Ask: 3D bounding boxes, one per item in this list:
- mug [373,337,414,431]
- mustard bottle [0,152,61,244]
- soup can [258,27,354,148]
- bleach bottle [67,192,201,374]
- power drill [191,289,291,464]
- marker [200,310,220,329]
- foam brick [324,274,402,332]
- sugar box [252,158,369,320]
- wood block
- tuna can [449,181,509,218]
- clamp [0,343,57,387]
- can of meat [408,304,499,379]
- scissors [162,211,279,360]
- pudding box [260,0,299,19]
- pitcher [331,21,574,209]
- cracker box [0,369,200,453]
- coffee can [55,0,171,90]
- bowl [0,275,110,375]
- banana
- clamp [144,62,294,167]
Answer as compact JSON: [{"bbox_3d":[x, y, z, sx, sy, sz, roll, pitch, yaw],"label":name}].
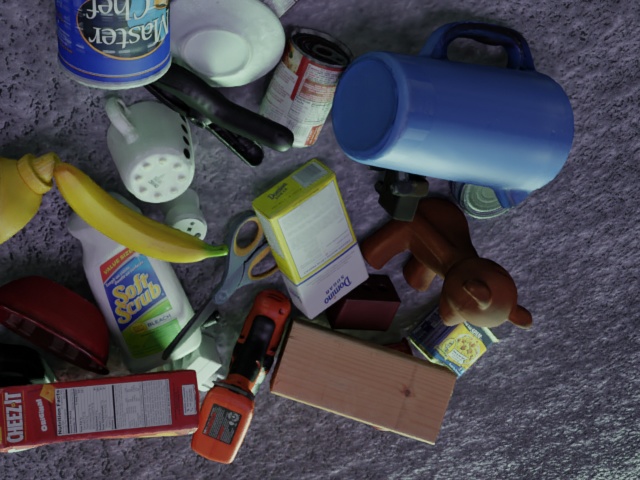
[{"bbox_3d":[0.081,0.191,1.393,0.081,0.093,0.117,-9,90,-6],"label":"mug"},{"bbox_3d":[-0.334,-0.028,1.050,0.192,0.096,0.058,-33,133,10],"label":"mustard bottle"},{"bbox_3d":[-0.016,-0.152,1.075,0.068,0.068,0.102,8,127,-26],"label":"soup can"},{"bbox_3d":[-0.217,0.037,1.177,0.102,0.068,0.251,-22,132,0],"label":"bleach bottle"},{"bbox_3d":[-0.096,0.172,1.263,0.057,0.187,0.185,19,125,1],"label":"power drill"},{"bbox_3d":[-0.176,0.114,1.289,0.121,0.020,0.020,-25,134,4],"label":"marker"},{"bbox_3d":[0.050,0.076,1.315,0.078,0.053,0.051,4,129,-24],"label":"foam brick"},{"bbox_3d":[-0.008,0.001,1.217,0.093,0.048,0.176,-35,138,-16],"label":"sugar box"},{"bbox_3d":[0.049,0.170,1.301,0.206,0.090,0.091,19,89,-3],"label":"wood block"},{"bbox_3d":[0.197,-0.067,1.253,0.086,0.034,0.086,-10,133,-11],"label":"tuna can"},{"bbox_3d":[-0.381,0.136,1.216,0.209,0.036,0.165,24,129,-36],"label":"clamp"},{"bbox_3d":[0.172,0.127,1.386,0.084,0.057,0.102,-45,132,-1],"label":"can of meat"},{"bbox_3d":[-0.115,0.043,1.205,0.201,0.016,0.096,-36,125,-17],"label":"scissors"},{"bbox_3d":[-0.054,-0.262,0.984,0.090,0.039,0.113,-40,134,17],"label":"pudding box"},{"bbox_3d":[0.133,-0.132,1.079,0.242,0.149,0.145,3,137,-40],"label":"pitcher"},{"bbox_3d":[-0.247,0.189,1.179,0.213,0.072,0.164,-4,172,-13],"label":"cracker box"},{"bbox_3d":[-0.181,-0.218,0.932,0.102,0.103,0.140,-6,131,-15],"label":"coffee can"},{"bbox_3d":[-0.288,0.085,1.161,0.162,0.162,0.055,46,64,-42],"label":"bowl"},{"bbox_3d":[-0.190,-0.021,1.078,0.197,0.037,0.070,26,134,-28],"label":"banana"},{"bbox_3d":[-0.103,-0.127,1.036,0.171,0.120,0.039,32,70,-23],"label":"clamp"}]
